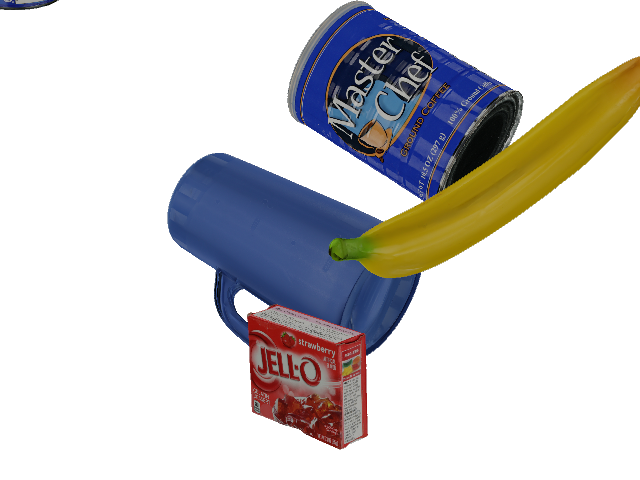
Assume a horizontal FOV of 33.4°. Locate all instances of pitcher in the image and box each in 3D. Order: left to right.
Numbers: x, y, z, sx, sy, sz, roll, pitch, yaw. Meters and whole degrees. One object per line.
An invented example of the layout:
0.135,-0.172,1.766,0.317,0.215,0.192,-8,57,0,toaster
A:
-0.037,0.014,1.042,0.243,0.145,0.149,28,29,28,pitcher

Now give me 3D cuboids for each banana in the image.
0.097,-0.030,0.586,0.198,0.037,0.069,-33,-12,0,banana

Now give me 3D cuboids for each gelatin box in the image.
-0.010,0.089,0.707,0.089,0.073,0.030,14,23,43,gelatin box

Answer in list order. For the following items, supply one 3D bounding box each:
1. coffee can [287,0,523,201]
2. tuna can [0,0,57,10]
0.061,-0.098,0.782,0.140,0.103,0.102,35,14,21,coffee can
-0.247,-0.216,0.852,0.086,0.034,0.086,5,35,-4,tuna can
